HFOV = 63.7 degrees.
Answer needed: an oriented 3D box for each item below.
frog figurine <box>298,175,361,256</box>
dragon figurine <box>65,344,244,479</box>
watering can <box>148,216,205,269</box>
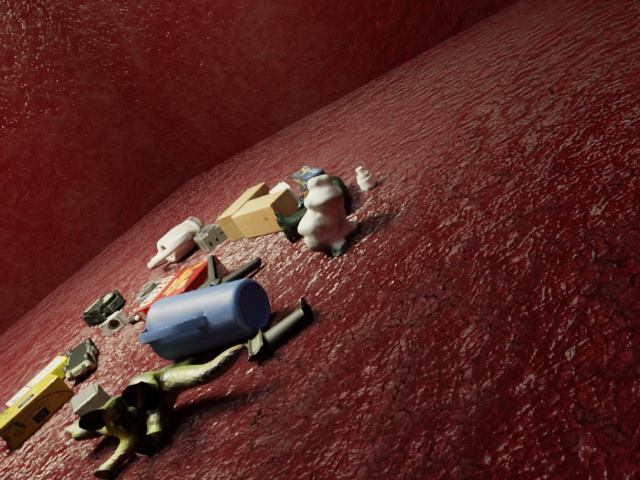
[{"bbox_3d":[0.003,-0.057,1.123,0.139,0.158,0.122,-42,19,-25],"label":"frog figurine"},{"bbox_3d":[-0.289,0.264,0.921,0.410,0.121,0.245,-31,11,3],"label":"dragon figurine"},{"bbox_3d":[-0.542,0.020,1.925,0.228,0.103,0.344,-43,11,-28],"label":"watering can"}]
